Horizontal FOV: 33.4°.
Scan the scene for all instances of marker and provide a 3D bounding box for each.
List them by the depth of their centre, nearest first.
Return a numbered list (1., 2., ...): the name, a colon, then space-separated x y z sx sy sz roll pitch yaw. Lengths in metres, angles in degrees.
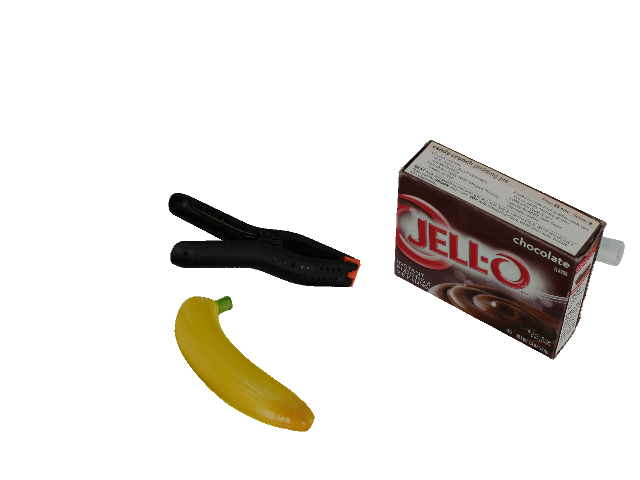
1. marker: 0.167 -0.005 0.804 0.121 0.020 0.020 17 9 30

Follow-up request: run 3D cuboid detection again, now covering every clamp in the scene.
1. clamp: -0.061 0.012 1.086 0.210 0.036 0.164 17 19 -7

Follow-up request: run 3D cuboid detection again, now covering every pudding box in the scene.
1. pudding box: 0.097 0.005 0.602 0.114 0.039 0.090 27 -34 23

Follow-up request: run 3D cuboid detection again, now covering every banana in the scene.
1. banana: -0.072 0.089 0.840 0.069 0.037 0.198 -8 30 -22
